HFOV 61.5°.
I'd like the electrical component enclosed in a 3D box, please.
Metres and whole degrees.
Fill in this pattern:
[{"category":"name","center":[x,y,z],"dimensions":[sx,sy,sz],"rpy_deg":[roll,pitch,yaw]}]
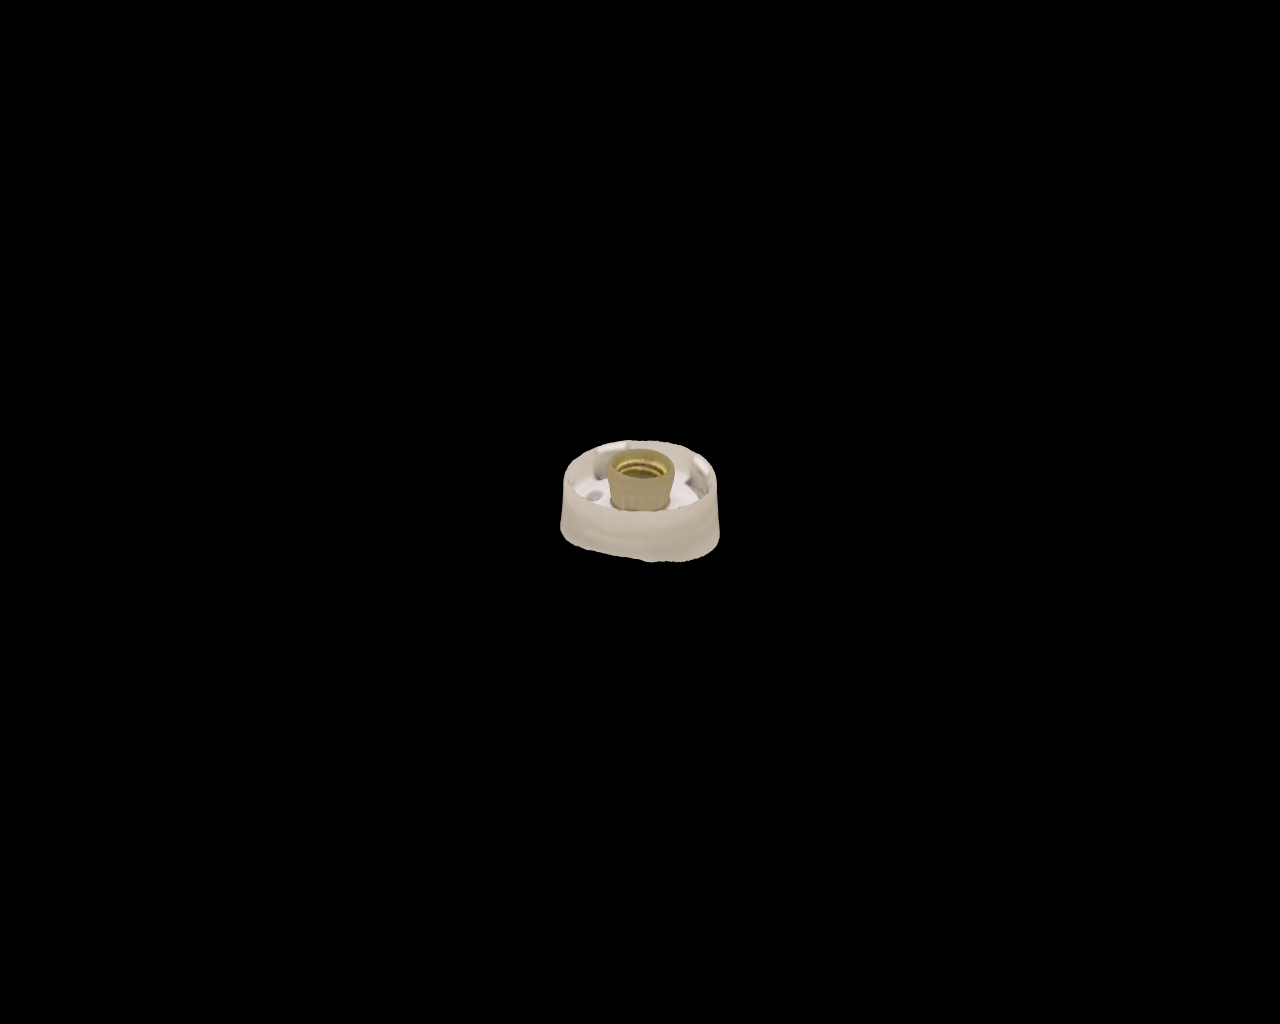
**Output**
[{"category":"electrical component","center":[0.001,-0.003,0.650],"dimensions":[0.099,0.064,0.099],"rpy_deg":[0,31,0]}]
